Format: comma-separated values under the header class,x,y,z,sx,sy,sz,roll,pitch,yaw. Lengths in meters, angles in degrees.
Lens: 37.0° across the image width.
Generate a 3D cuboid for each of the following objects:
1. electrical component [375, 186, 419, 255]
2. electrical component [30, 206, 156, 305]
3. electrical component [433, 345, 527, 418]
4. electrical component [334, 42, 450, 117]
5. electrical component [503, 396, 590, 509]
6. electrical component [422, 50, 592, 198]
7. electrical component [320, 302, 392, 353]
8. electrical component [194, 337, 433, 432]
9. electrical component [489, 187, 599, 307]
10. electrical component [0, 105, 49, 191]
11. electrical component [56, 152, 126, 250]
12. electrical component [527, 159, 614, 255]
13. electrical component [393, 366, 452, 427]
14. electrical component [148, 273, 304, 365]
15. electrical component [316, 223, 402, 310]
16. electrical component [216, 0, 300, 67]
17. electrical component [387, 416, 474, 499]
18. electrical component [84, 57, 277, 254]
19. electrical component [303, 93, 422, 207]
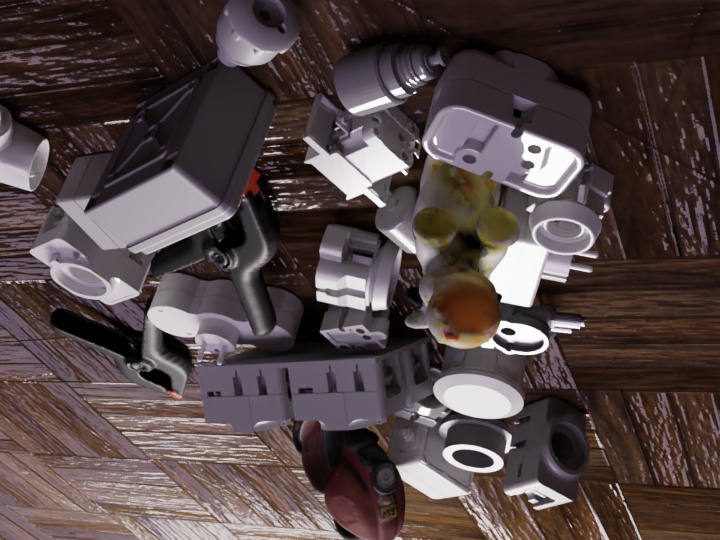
class,x,y,z,sx,sy,sz,roll,pitch,yaw
electrical component,0.046,-0.029,0.805,0.040,0.040,0.078,-18,135,41
electrical component,-0.231,-0.013,0.930,0.050,0.055,0.089,-17,136,40
electrical component,0.109,0.095,0.960,0.080,0.051,0.080,11,147,7
electrical component,0.020,-0.123,0.674,0.078,0.040,0.040,-12,139,35
electrical component,0.177,0.171,1.010,0.050,0.089,0.056,30,145,-22
electrical component,0.093,-0.094,0.670,0.095,0.059,0.053,20,147,-7
electrical component,0.000,0.035,0.909,0.066,0.055,0.048,-11,139,34
electrical component,-0.040,0.104,0.973,0.186,0.060,0.105,-6,-176,29
electrical component,0.135,-0.012,0.789,0.076,0.047,0.083,11,147,5
electrical component,-0.285,-0.103,0.826,0.077,0.044,0.079,17,148,-2
electrical component,-0.186,-0.056,0.854,0.077,0.047,0.065,-4,143,27
electrical component,0.141,-0.044,0.729,0.066,0.055,0.048,27,146,-18
electrical component,0.060,0.119,1.022,0.066,0.048,0.055,18,155,-5
electrical component,-0.126,0.052,0.969,0.138,0.073,0.052,8,147,11
electrical component,0.000,0.000,0.854,0.057,0.058,0.078,13,148,8
electrical component,-0.070,-0.147,0.672,0.048,0.048,0.062,29,152,-20
electrical component,0.068,0.187,1.106,0.096,0.061,0.061,37,142,-30
electrical component,-0.123,-0.078,0.739,0.109,0.108,0.056,-19,132,41
electrical component,0.003,-0.086,0.737,0.064,0.042,0.081,-21,134,38
